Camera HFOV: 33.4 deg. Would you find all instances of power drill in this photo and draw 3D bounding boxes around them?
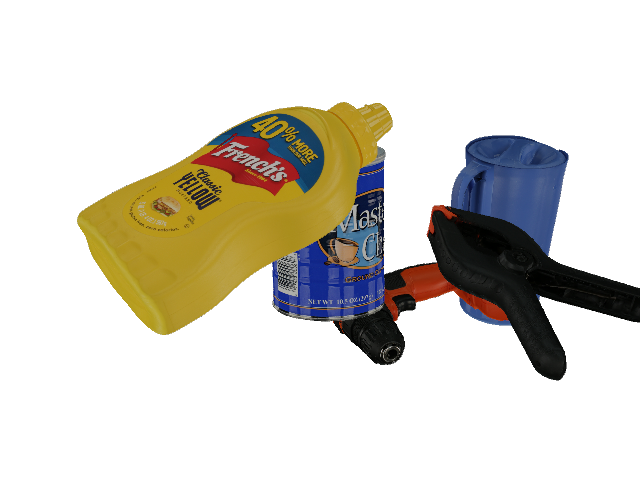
[{"bbox_3d":[0.103,0.062,1.114,0.187,0.057,0.184,-7,27,-17],"label":"power drill"}]

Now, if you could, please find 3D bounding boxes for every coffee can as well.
[{"bbox_3d":[0.006,-0.011,0.948,0.103,0.140,0.103,-1,15,0],"label":"coffee can"}]

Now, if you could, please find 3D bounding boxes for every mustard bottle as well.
[{"bbox_3d":[-0.038,-0.028,0.621,0.191,0.058,0.096,-32,46,-18],"label":"mustard bottle"}]

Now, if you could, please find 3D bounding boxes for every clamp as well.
[{"bbox_3d":[0.151,0.026,0.766,0.120,0.039,0.172,-12,44,-35],"label":"clamp"}]

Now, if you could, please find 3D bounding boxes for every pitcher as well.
[{"bbox_3d":[0.243,-0.010,1.433,0.149,0.243,0.145,4,24,4],"label":"pitcher"}]
